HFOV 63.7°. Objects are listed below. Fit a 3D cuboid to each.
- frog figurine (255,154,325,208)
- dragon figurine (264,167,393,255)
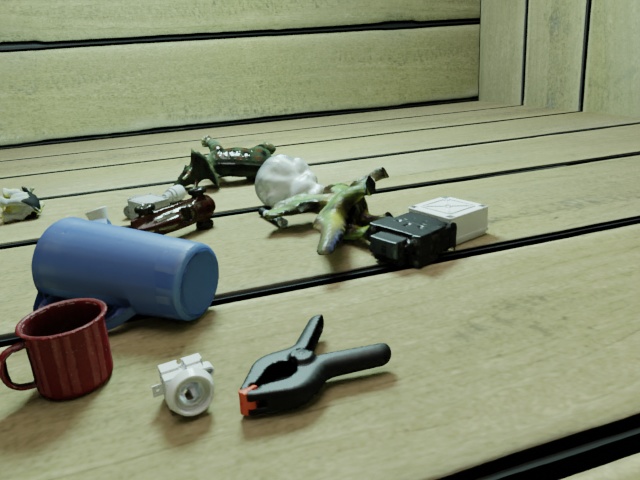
[{"bbox_3d":[-0.073,-0.128,1.203,0.138,0.120,0.161,-45,42,-12],"label":"frog figurine"},{"bbox_3d":[0.003,-0.051,1.010,0.242,0.121,0.416,-5,16,30],"label":"dragon figurine"}]
